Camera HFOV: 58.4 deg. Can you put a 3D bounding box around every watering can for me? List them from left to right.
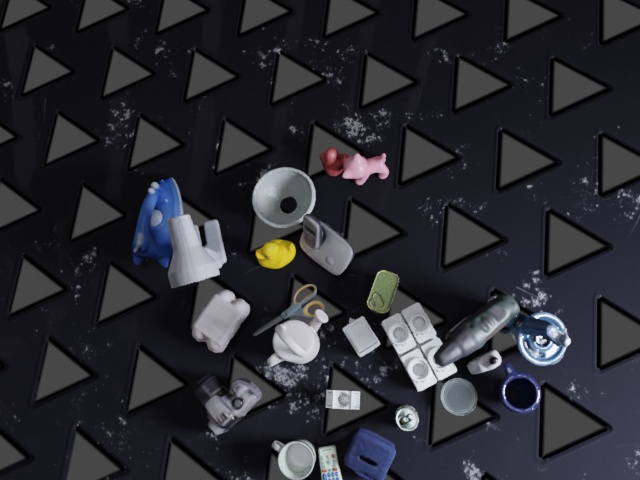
[{"bbox_3d":[-0.057,0.234,1.362,0.100,0.194,0.173,25,80,12],"label":"watering can"}]

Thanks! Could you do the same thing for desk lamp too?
[{"bbox_3d":[-0.314,0.029,1.430,0.118,0.214,0.203,-16,75,3],"label":"desk lamp"}]

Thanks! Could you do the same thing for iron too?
[{"bbox_3d":[-0.435,-0.064,1.504,0.118,0.141,0.258,5,77,8],"label":"iron"}]

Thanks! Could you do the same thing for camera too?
[{"bbox_3d":[-0.238,0.382,1.394,0.143,0.101,0.136,-44,76,-5],"label":"camera"}]

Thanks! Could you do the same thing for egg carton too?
[{"bbox_3d":[-0.252,0.205,1.455,0.107,0.069,0.150,31,82,13],"label":"egg carton"}]

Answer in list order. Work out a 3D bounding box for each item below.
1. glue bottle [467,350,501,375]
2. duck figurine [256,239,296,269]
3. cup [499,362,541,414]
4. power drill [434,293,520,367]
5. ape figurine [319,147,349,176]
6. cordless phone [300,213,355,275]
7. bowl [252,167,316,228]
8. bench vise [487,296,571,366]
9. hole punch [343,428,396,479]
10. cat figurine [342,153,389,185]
[{"bbox_3d":[0.385,0.280,1.313,0.078,0.173,0.037,-28,75,-1],"label":"glue bottle"},{"bbox_3d":[-0.117,0.030,1.475,0.104,0.086,0.077,-15,75,3],"label":"duck figurine"},{"bbox_3d":[0.449,0.343,1.331,0.091,0.095,0.117,-23,75,0],"label":"cup"},{"bbox_3d":[0.348,0.216,1.314,0.230,0.208,0.075,-39,75,-4],"label":"power drill"},{"bbox_3d":[0.034,-0.216,1.515,0.077,0.092,0.076,22,80,11],"label":"ape figurine"},{"bbox_3d":[0.013,0.005,1.415,0.147,0.185,0.094,36,83,13],"label":"cordless phone"},{"bbox_3d":[-0.090,-0.103,1.510,0.167,0.075,0.167,-1,76,6],"label":"bowl"},{"bbox_3d":[0.471,0.209,1.297,0.207,0.220,0.121,21,79,11],"label":"bench vise"},{"bbox_3d":[0.116,0.504,1.330,0.108,0.091,0.101,23,80,11],"label":"hole punch"},{"bbox_3d":[0.114,-0.194,1.488,0.128,0.118,0.067,-18,75,2],"label":"cat figurine"}]
